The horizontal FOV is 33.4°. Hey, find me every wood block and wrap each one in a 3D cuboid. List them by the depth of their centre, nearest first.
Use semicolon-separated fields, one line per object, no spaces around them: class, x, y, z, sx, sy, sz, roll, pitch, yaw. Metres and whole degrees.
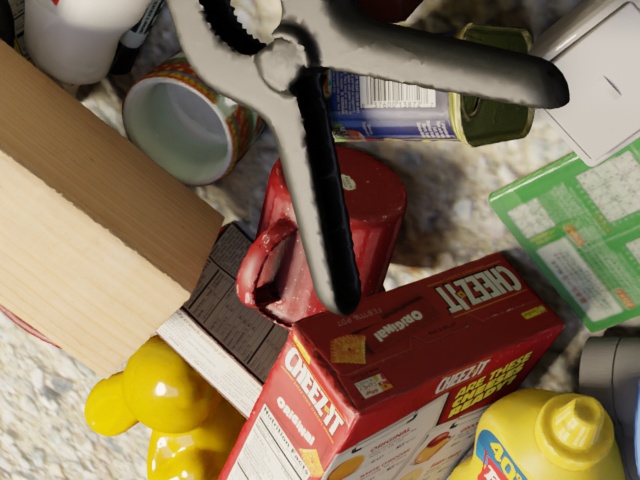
wood block;-0.168;-0.028;0.608;0.206;0.090;0.090;39;119;-14

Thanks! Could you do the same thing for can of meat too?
can of meat;0.052;-0.078;0.540;0.084;0.101;0.057;4;100;30

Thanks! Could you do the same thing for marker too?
marker;-0.102;-0.141;0.633;0.020;0.020;0.121;38;133;-2

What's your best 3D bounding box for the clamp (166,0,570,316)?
clamp;0.001;-0.086;0.484;0.165;0.036;0.210;-39;85;36

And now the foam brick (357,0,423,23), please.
foam brick;0.027;-0.143;0.520;0.053;0.078;0.051;6;125;25

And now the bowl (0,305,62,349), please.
bowl;-0.179;0.003;0.758;0.162;0.055;0.162;15;129;19

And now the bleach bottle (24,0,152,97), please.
bleach bottle;-0.113;-0.165;0.575;0.251;0.067;0.102;-57;49;44

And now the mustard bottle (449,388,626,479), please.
mustard bottle;0.131;0.141;0.628;0.096;0.058;0.192;52;156;25

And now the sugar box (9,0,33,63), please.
sugar box;-0.228;-0.153;0.677;0.093;0.048;0.176;2;127;25

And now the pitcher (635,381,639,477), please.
pitcher;0.286;0.092;0.523;0.243;0.144;0.149;1;91;32

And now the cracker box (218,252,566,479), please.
cracker box;0.029;0.115;0.651;0.072;0.163;0.214;51;138;27

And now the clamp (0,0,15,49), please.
clamp;-0.211;-0.102;0.649;0.120;0.039;0.172;21;129;6

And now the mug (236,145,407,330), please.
mug;-0.004;0.001;0.624;0.093;0.117;0.082;37;132;28

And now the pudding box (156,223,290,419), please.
pudding box;-0.049;0.056;0.704;0.113;0.090;0.039;44;132;-8
